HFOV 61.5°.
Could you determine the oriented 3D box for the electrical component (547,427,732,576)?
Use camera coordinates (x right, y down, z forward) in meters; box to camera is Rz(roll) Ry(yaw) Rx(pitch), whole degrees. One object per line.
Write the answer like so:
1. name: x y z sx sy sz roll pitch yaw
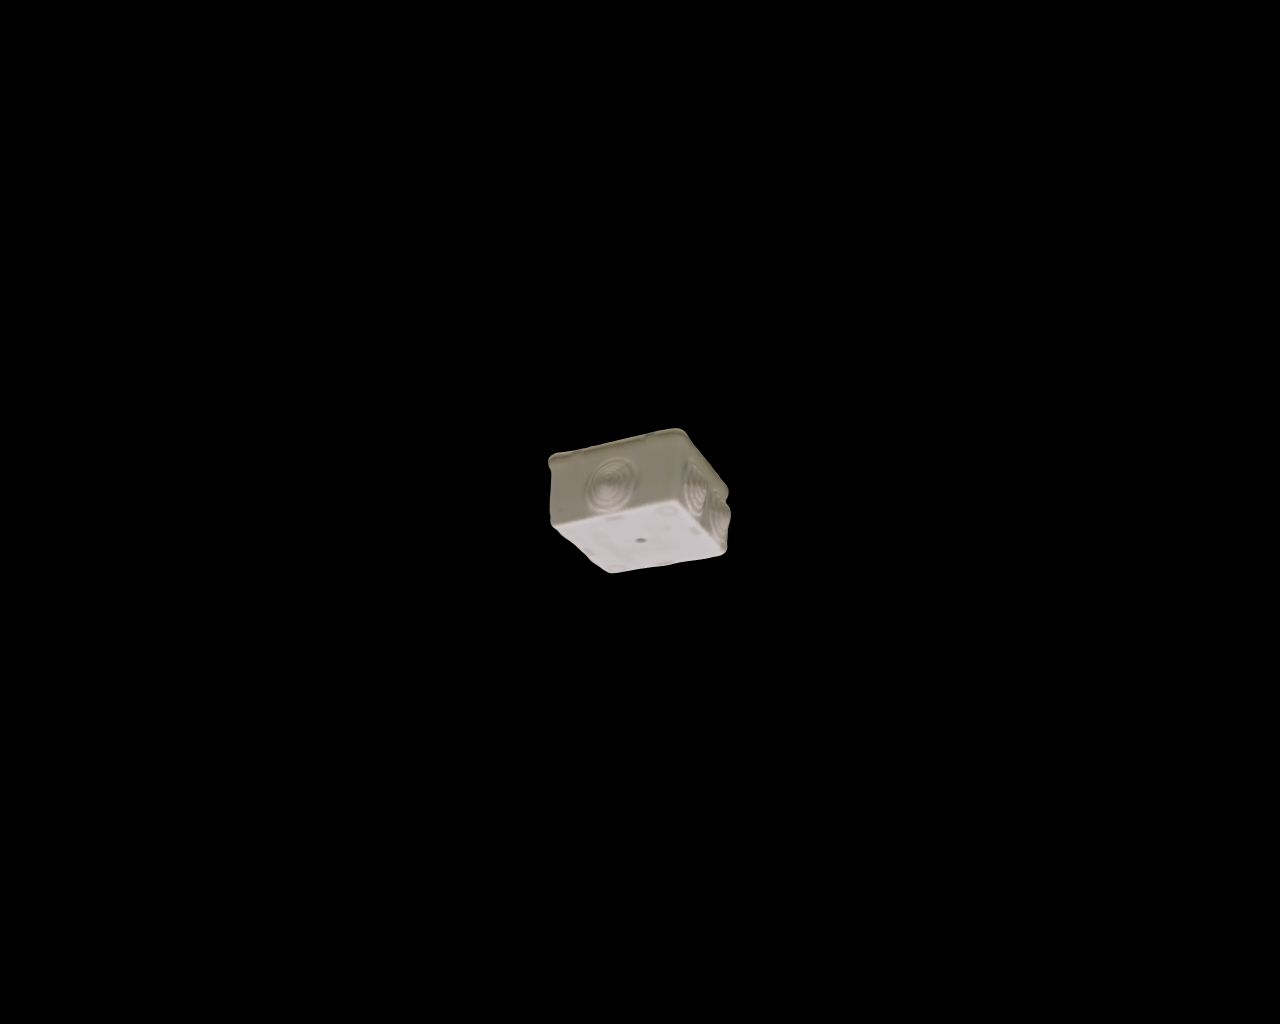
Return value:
1. electrical component: 0.001 -0.003 0.650 0.100 0.048 0.099 -11 -29 21
